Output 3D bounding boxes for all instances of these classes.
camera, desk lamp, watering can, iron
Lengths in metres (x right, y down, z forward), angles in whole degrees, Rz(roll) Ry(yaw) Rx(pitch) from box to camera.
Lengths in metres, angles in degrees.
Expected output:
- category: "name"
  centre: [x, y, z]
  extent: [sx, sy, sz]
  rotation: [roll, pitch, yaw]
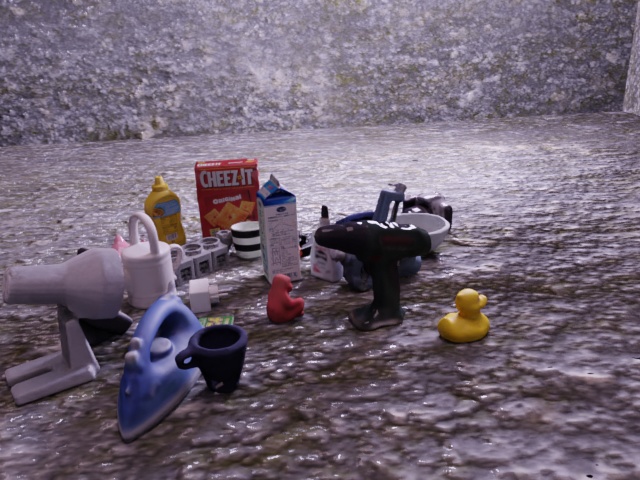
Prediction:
- category: "camera"
  centre: [0.268, -0.077, 1.554]
  extent: [0.137, 0.101, 0.142]
  rotation: [-18, 26, -35]
- category: "desk lamp"
  centre: [-0.419, 0.128, 0.938]
  extent: [0.204, 0.214, 0.117]
  rotation: [-17, 26, -34]
- category: "watering can"
  centre: [-0.366, 0.039, 1.188]
  extent: [0.100, 0.194, 0.173]
  rotation: [7, 23, 23]
- category: "iron"
  centre: [-0.260, 0.175, 0.900]
  extent: [0.118, 0.141, 0.258]
  rotation: [0, 21, 5]

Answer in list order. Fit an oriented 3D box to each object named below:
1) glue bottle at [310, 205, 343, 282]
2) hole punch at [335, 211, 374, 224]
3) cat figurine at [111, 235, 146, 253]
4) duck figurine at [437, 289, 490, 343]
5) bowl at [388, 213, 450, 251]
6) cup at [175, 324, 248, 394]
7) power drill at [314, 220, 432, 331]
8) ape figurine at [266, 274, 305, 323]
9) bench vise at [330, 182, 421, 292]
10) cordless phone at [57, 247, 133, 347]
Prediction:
- category: "glue bottle"
  centre: [0.012, 0.005, 1.269]
  extent: [0.077, 0.173, 0.037]
  rotation: [14, 26, 35]
- category: "hole punch"
  centre: [0.097, -0.040, 1.491]
  extent: [0.109, 0.091, 0.101]
  rotation: [-10, 22, -18]
- category: "cat figurine"
  centre: [-0.431, 0.040, 1.299]
  extent: [0.067, 0.118, 0.128]
  rotation: [7, 23, 22]
- category: "duck figurine"
  centre: [0.261, 0.131, 1.037]
  extent: [0.105, 0.086, 0.077]
  rotation: [-12, 23, -23]
- category: "bowl"
  centre: [0.235, -0.008, 1.417]
  extent: [0.167, 0.075, 0.167]
  rotation: [-2, 21, 1]
- category: "cup"
  centre: [-0.167, 0.197, 0.899]
  extent: [0.118, 0.095, 0.091]
  rotation: [-18, 26, -35]
- category: "power drill"
  centre: [0.100, 0.058, 1.073]
  extent: [0.230, 0.208, 0.075]
  rotation: [-11, 23, -21]
- category: "ape figurine"
  centre: [-0.072, 0.110, 1.117]
  extent: [0.076, 0.092, 0.077]
  rotation: [-18, 26, -34]
- category: "bench vise"
  centre: [0.129, -0.006, 1.220]
  extent: [0.208, 0.220, 0.121]
  rotation: [-20, 27, -37]
- category: "cordless phone"
  centre: [-0.435, 0.090, 1.076]
  extent: [0.147, 0.185, 0.094]
  rotation: [11, 25, 31]
